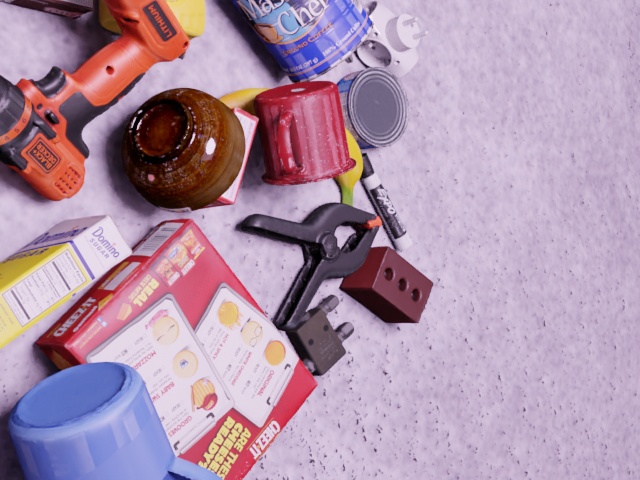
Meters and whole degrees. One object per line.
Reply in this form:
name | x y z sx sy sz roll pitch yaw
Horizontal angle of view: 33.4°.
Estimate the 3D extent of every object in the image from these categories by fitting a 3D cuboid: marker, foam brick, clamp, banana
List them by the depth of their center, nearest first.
banana | -0.018 -0.109 1.082 0.197 0.037 0.069 35 66 -32
clamp | -0.007 0.001 1.084 0.171 0.039 0.120 -38 116 -39
foam brick | 0.072 0.048 1.135 0.078 0.051 0.053 37 66 -31
marker | 0.066 -0.043 1.156 0.020 0.020 0.121 -41 112 -33

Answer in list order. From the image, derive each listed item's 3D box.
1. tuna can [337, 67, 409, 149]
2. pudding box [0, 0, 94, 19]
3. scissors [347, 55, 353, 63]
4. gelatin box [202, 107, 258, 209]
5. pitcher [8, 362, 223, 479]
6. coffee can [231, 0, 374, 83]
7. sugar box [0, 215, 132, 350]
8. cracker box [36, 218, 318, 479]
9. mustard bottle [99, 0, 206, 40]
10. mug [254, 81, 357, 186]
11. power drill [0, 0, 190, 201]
tuna can | 0.054 -0.140 1.142 0.085 0.034 0.086 2 86 -38
pudding box | -0.246 -0.247 0.909 0.113 0.039 0.090 7 82 -40
scissors | -0.020 -0.272 1.094 0.016 0.096 0.202 -88 174 -57
gelatin box | -0.099 -0.075 0.992 0.030 0.073 0.089 23 73 -35
pitcher | -0.150 0.223 0.860 0.149 0.145 0.243 -27 116 -28
coffee can | -0.028 -0.239 1.039 0.140 0.103 0.102 51 59 -24
sugar box | -0.245 0.043 0.857 0.176 0.094 0.048 -43 113 -33
cracker box | -0.123 0.112 0.964 0.164 0.072 0.213 -49 117 -28
mustard bottle | -0.150 -0.282 0.973 0.096 0.058 0.191 4 85 -34
mug | -0.020 -0.100 1.001 0.117 0.093 0.081 -51 134 -65
power drill | -0.204 -0.141 0.860 0.187 0.057 0.184 -48 148 -10
